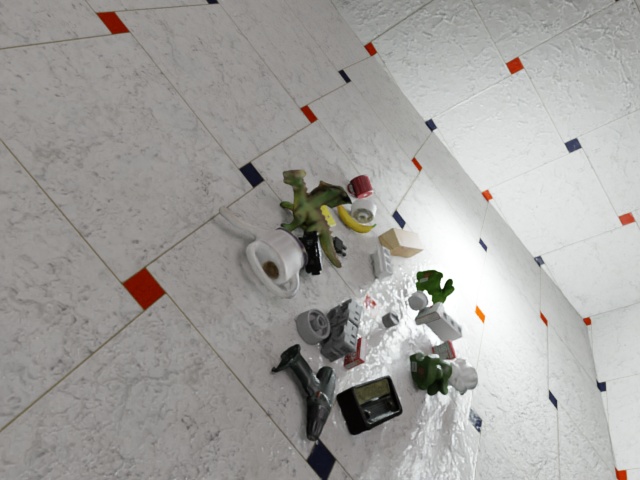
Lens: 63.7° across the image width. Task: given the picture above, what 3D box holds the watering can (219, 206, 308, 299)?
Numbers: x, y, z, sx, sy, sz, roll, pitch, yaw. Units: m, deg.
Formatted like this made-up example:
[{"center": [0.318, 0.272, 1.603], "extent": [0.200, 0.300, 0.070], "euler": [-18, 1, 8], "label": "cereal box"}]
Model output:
[{"center": [-0.161, 0.018, 1.604], "extent": [0.348, 0.102, 0.227], "euler": [57, 32, 0], "label": "watering can"}]

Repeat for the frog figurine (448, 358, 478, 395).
[{"center": [0.558, 0.534, 2.063], "extent": [0.157, 0.122, 0.140], "euler": [46, 52, -37], "label": "frog figurine"}]

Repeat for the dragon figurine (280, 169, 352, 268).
[{"center": [0.005, -0.091, 1.800], "extent": [0.407, 0.239, 0.125], "euler": [42, 30, -17], "label": "dragon figurine"}]
